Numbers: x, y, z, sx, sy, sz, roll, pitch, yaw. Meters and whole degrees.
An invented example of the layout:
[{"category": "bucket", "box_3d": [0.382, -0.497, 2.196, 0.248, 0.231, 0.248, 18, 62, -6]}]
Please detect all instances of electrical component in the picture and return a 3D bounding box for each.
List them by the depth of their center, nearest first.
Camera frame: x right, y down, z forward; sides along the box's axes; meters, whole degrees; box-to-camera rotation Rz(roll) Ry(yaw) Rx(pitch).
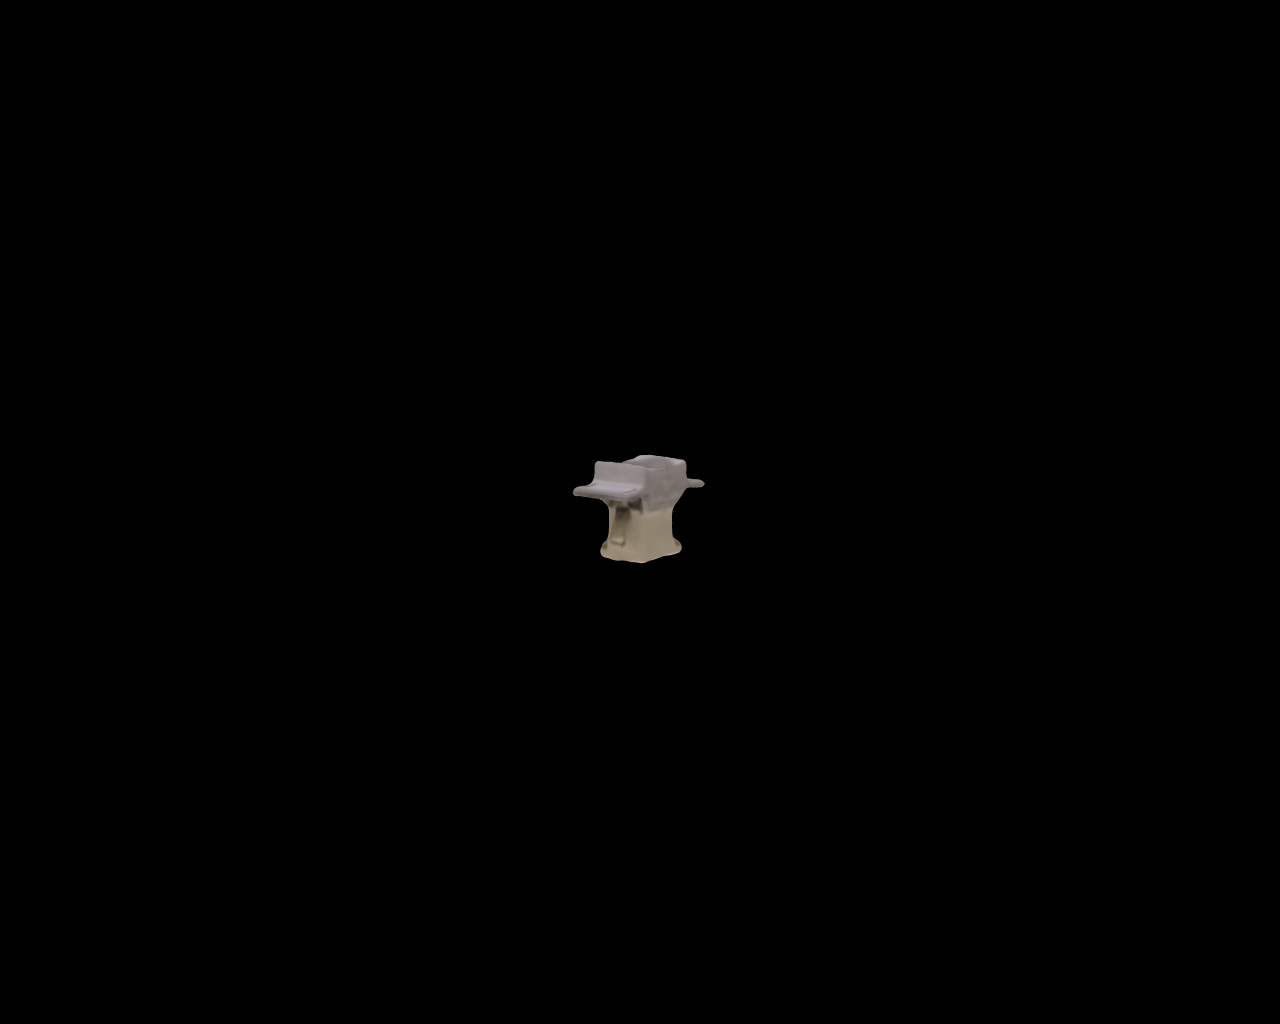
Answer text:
[{"category": "electrical component", "box_3d": [0.001, -0.003, 0.650, 0.042, 0.063, 0.081, 7, 12, 39]}]
